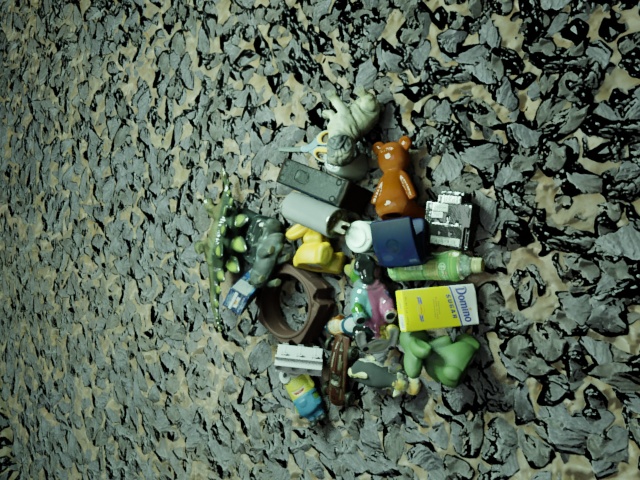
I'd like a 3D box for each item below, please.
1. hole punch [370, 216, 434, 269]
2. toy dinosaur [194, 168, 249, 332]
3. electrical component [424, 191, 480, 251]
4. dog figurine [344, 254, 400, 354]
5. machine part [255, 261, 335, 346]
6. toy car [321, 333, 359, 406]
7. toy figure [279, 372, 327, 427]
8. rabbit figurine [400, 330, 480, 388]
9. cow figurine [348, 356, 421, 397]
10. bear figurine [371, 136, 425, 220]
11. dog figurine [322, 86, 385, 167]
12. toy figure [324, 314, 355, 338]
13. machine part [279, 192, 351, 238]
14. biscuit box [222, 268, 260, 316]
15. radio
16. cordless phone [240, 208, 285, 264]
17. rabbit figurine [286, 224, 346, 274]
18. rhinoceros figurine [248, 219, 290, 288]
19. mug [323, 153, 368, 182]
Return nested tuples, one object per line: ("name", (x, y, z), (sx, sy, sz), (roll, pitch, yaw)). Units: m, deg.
("hole punch", (0.180, 0.005, 1.227), (0.142, 0.092, 0.115), (-8, 77, 33))
("toy dinosaur", (-0.290, 0.022, 1.571), (0.199, 0.105, 0.471), (3, 90, 60))
("electrical component", (0.303, -0.046, 1.236), (0.115, 0.058, 0.134), (11, 95, 32))
("dog figurine", (0.119, 0.143, 1.307), (0.109, 0.191, 0.219), (-9, 39, 0))
("machine part", (-0.073, 0.173, 1.470), (0.201, 0.087, 0.201), (38, 112, 31))
("toy car", (0.049, 0.338, 1.388), (0.089, 0.053, 0.201), (19, 116, 36))
("toy figure", (-0.048, 0.412, 1.456), (0.180, 0.082, 0.089), (57, 159, 12))
("rabbit figurine", (0.246, 0.259, 1.208), (0.170, 0.159, 0.121), (29, 115, 26))
("cow figurine", (0.157, 0.333, 1.306), (0.168, 0.098, 0.068), (9, 88, 35))
("bear figurine", (0.187, -0.141, 1.300), (0.120, 0.131, 0.196), (-11, 65, 33))
("dog figurine", (0.090, -0.262, 1.313), (0.172, 0.121, 0.190), (-10, 64, -1))
("toy figure", (0.070, 0.221, 1.394), (0.155, 0.057, 0.064), (-11, 45, 36))
("machine part", (-0.015, -0.065, 1.354), (0.244, 0.079, 0.079), (25, 103, 42))
("biscuit box", (-0.203, 0.137, 1.495), (0.059, 0.203, 0.062), (29, 106, 3))
("radio", (0.006, -0.140, 1.391), (0.230, 0.131, 0.073), (23, 95, 33))
("cordless phone", (-0.196, -0.012, 1.578), (0.184, 0.088, 0.146), (28, 107, 43))
("rabbit figurine", (-0.003, -0.004, 1.431), (0.163, 0.121, 0.173), (2, 76, 44))
("rhinoceros figurine", (-0.139, 0.038, 1.446), (0.112, 0.073, 0.190), (9, 84, 54))
("mug", (0.054, -0.201, 1.379), (0.110, 0.107, 0.080), (33, 106, 29))
